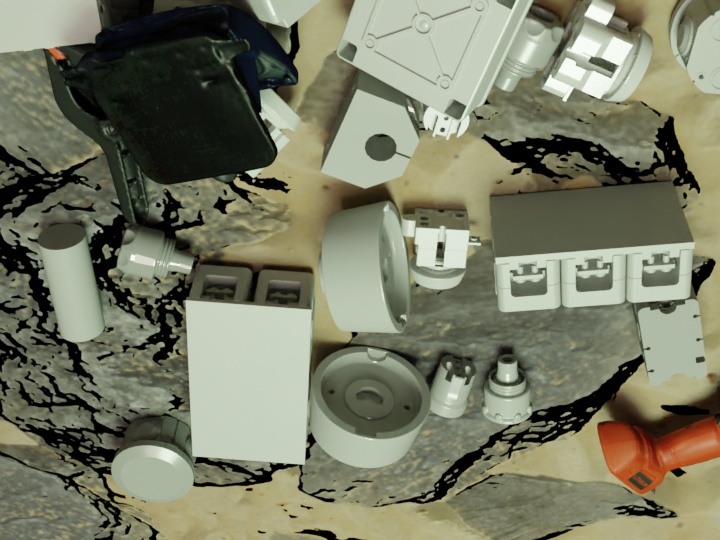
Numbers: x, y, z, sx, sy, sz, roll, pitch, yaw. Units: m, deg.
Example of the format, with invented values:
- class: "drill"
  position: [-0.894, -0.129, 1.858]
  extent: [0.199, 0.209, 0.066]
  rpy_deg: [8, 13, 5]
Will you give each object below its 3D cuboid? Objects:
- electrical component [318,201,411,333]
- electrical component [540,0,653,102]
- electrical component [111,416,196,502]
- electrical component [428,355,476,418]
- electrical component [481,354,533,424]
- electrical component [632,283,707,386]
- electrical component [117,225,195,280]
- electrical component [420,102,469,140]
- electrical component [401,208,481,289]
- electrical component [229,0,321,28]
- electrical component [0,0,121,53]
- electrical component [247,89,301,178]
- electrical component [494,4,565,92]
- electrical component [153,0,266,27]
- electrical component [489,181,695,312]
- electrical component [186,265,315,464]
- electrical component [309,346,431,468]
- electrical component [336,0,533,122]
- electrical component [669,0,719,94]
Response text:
- class: "electrical component"
  position: [0.000, 0.000, 0.881]
  extent: [0.060, 0.108, 0.108]
  rpy_deg: [-5, 126, 15]
- class: "electrical component"
  position: [0.175, -0.157, 0.784]
  extent: [0.057, 0.058, 0.078]
  rpy_deg: [21, 125, -9]
- class: "electrical component"
  position: [-0.201, 0.187, 1.061]
  extent: [0.080, 0.051, 0.080]
  rpy_deg: [1, 127, 2]
- class: "electrical component"
  position: [0.085, 0.107, 0.995]
  extent: [0.040, 0.040, 0.046]
  rpy_deg: [13, 120, -7]
- class: "electrical component"
  position: [0.136, 0.107, 0.990]
  extent: [0.048, 0.048, 0.062]
  rpy_deg: [-1, 120, 4]
- class: "electrical component"
  position: [0.266, 0.046, 0.930]
  extent: [0.050, 0.055, 0.089]
  rpy_deg: [-12, 125, 11]
- class: "electrical component"
  position: [-0.173, -0.012, 0.917]
  extent: [0.062, 0.043, 0.043]
  rpy_deg: [15, 126, -10]
- class: "electrical component"
  position: [0.066, -0.125, 0.819]
  extent: [0.040, 0.046, 0.040]
  rpy_deg: [2, 127, 2]
- class: "electrical component"
  position: [0.067, -0.018, 0.900]
  extent: [0.066, 0.048, 0.055]
  rpy_deg: [3, 119, 0]
- class: "electrical component"
  position: [-0.044, -0.214, 0.734]
  extent: [0.096, 0.062, 0.061]
  rpy_deg: [-37, 125, -18]
- class: "electrical component"
  position: [-0.252, -0.202, 0.761]
  extent: [0.150, 0.061, 0.089]
  rpy_deg: [-5, 109, 7]
- class: "electrical component"
  position: [-0.083, -0.114, 0.821]
  extent: [0.057, 0.078, 0.058]
  rpy_deg: [-45, 135, 4]
- class: "electrical component"
  position: [0.119, -0.161, 0.792]
  extent: [0.043, 0.043, 0.062]
  rpy_deg: [19, 126, -11]
- class: "electrical component"
  position: [-0.108, -0.196, 0.776]
  extent: [0.077, 0.044, 0.079]
  rpy_deg: [4, 129, 0]
- class: "electrical component"
  position: [0.183, -0.016, 0.867]
  extent: [0.150, 0.089, 0.061]
  rpy_deg: [-5, 126, 6]
- class: "electrical component"
  position: [-0.097, 0.086, 0.975]
  extent: [0.105, 0.060, 0.186]
  rpy_deg: [4, 127, 0]
- class: "electrical component"
  position: [0.005, 0.129, 0.976]
  extent: [0.108, 0.108, 0.060]
  rpy_deg: [10, 132, -4]
- class: "electrical component"
  position: [0.054, -0.178, 0.753]
  extent: [0.109, 0.056, 0.108]
  rpy_deg: [30, 125, 9]
- class: "electrical component"
  position: [0.267, -0.167, 0.775]
  extent: [0.080, 0.051, 0.080]
  rpy_deg: [1, 127, 2]
